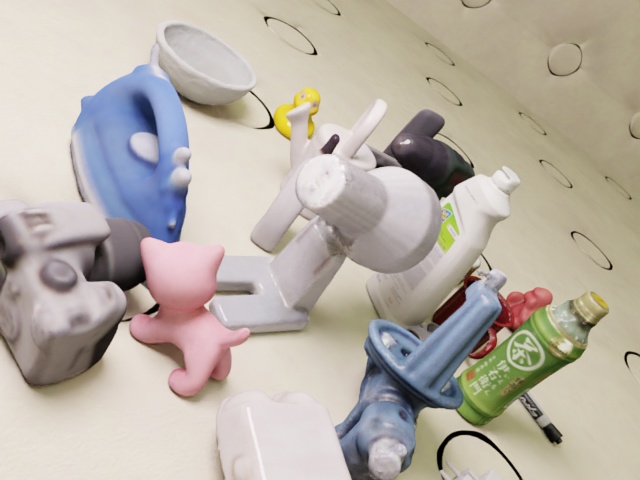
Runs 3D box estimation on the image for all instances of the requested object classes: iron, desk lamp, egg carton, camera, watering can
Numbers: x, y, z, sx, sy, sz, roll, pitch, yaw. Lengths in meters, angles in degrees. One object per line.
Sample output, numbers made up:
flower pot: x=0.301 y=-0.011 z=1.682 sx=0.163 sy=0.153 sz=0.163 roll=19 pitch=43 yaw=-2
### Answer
iron: x=-0.179 y=-0.090 z=0.616 sx=0.119 sy=0.141 sz=0.257 roll=8 pitch=43 yaw=-41
desk lamp: x=0.006 y=0.002 z=0.621 sx=0.204 sy=0.213 sz=0.117 roll=3 pitch=46 yaw=-45
egg carton: x=-0.031 y=0.194 z=0.472 sx=0.108 sy=0.069 sz=0.150 roll=13 pitch=39 yaw=-36
camera: x=-0.199 y=0.025 z=0.484 sx=0.137 sy=0.100 sz=0.143 roll=-12 pitch=57 yaw=-53
watering can: x=0.026 y=-0.127 z=0.830 sx=0.173 sy=0.194 sz=0.101 roll=23 pitch=34 yaw=-24

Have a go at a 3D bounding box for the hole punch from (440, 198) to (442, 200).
hole punch: x=0.193 y=-0.116 z=1.094 sx=0.108 sy=0.091 sz=0.101 roll=41 pitch=31 yaw=2

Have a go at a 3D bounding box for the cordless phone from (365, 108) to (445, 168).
cordless phone: x=0.112 y=-0.168 z=0.985 sx=0.148 sy=0.185 sz=0.094 roll=22 pitch=35 yaw=-26

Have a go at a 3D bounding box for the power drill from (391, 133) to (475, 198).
power drill: x=0.127 y=-0.059 z=0.836 sx=0.230 sy=0.208 sz=0.075 roll=-2 pitch=50 yaw=-48

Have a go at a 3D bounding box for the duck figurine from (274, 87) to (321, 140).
duck figurine: x=-0.030 y=-0.231 z=1.012 sx=0.077 sy=0.086 sz=0.104 roll=34 pitch=31 yaw=-8

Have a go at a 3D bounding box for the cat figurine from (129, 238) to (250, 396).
cat figurine: x=-0.114 y=0.057 z=0.516 sx=0.127 sy=0.117 sz=0.067 roll=46 pitch=31 yaw=11

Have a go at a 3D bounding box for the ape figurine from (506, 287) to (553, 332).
ape figurine: x=0.350 y=0.113 z=0.962 sx=0.076 sy=0.092 sz=0.078 roll=40 pitch=31 yaw=2

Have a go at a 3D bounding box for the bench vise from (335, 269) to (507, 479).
bench vise: x=0.106 y=0.135 z=0.549 sx=0.122 sy=0.219 sz=0.207 roll=29 pitch=32 yaw=-17

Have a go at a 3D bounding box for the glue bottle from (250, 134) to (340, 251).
glue bottle: x=-0.025 y=-0.065 z=0.716 sx=0.037 sy=0.173 sz=0.078 roll=34 pitch=31 yaw=-8

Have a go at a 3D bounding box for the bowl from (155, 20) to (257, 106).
bowl: x=-0.187 y=-0.263 z=0.896 sx=0.168 sy=0.074 sz=0.167 roll=27 pitch=33 yaw=-19
